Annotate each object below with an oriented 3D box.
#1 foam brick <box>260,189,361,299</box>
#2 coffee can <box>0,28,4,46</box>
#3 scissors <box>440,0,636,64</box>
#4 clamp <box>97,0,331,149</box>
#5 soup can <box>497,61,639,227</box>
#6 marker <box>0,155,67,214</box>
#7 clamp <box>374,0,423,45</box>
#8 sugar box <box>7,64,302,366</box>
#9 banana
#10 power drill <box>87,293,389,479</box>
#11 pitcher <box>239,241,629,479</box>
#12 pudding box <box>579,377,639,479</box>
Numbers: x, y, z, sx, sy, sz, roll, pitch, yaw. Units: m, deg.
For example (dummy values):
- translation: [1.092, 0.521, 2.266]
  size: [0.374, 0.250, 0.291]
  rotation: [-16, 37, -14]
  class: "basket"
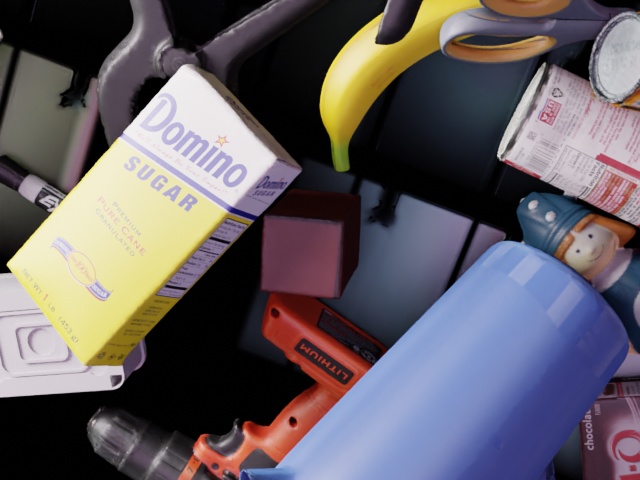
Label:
- translation: [-0.005, 0.001, 0.691]
  size: [0.051, 0.078, 0.053]
  rotation: [5, 105, 10]
  class: "foam brick"
- translation: [-0.284, -0.096, 0.697]
  size: [0.103, 0.102, 0.140]
  rotation: [33, 107, -1]
  class: "coffee can"
- translation: [0.170, -0.136, 0.615]
  size: [0.202, 0.096, 0.016]
  rotation: [-6, 65, 3]
  class: "scissors"
- translation: [-0.096, -0.126, 0.689]
  size: [0.164, 0.036, 0.210]
  rotation: [28, 110, -8]
  class: "clamp"
- translation: [0.169, -0.058, 0.653]
  size: [0.102, 0.068, 0.068]
  rotation: [26, 107, 2]
  class: "soup can"
- translation: [-0.178, -0.022, 0.743]
  size: [0.121, 0.020, 0.020]
  rotation: [32, 107, 0]
  class: "marker"
- translation: [0.061, -0.187, 0.558]
  size: [0.172, 0.039, 0.120]
  rotation: [-29, 104, 15]
  class: "clamp"
- translation: [-0.104, -0.014, 0.660]
  size: [0.176, 0.048, 0.093]
  rotation: [-48, 70, 13]
  class: "sugar box"
- translation: [0.070, -0.124, 0.671]
  size: [0.198, 0.037, 0.069]
  rotation: [-33, 121, 17]
  class: "banana"
- translation: [-0.049, 0.123, 0.742]
  size: [0.184, 0.057, 0.188]
  rotation: [33, 110, -5]
  class: "power drill"
- translation: [0.080, 0.127, 0.648]
  size: [0.145, 0.149, 0.242]
  rotation: [37, 76, 25]
  class: "pitcher"
- translation: [0.220, 0.148, 0.713]
  size: [0.090, 0.039, 0.113]
  rotation: [-6, 103, 12]
  class: "pudding box"
